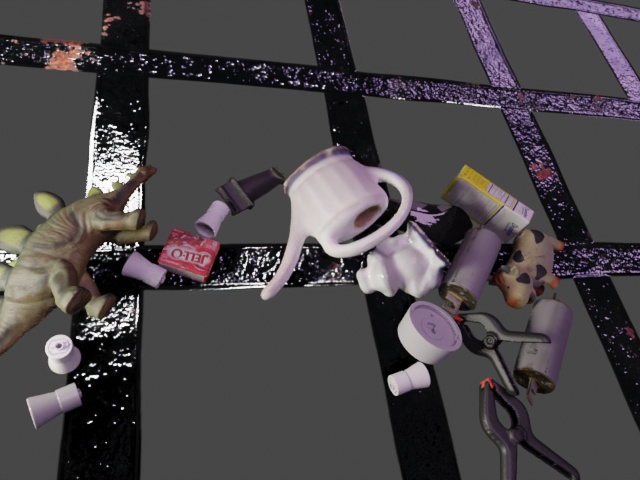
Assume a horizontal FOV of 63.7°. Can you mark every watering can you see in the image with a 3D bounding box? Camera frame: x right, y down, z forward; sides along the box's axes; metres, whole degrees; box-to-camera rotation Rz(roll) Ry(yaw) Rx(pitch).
[{"bbox_3d":[0.003,-0.049,0.972,0.349,0.228,0.102,-30,-32,-10],"label":"watering can"}]

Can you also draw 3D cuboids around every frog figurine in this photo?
[{"bbox_3d":[0.153,0.056,0.981,0.159,0.137,0.123,-39,-1,5],"label":"frog figurine"}]
